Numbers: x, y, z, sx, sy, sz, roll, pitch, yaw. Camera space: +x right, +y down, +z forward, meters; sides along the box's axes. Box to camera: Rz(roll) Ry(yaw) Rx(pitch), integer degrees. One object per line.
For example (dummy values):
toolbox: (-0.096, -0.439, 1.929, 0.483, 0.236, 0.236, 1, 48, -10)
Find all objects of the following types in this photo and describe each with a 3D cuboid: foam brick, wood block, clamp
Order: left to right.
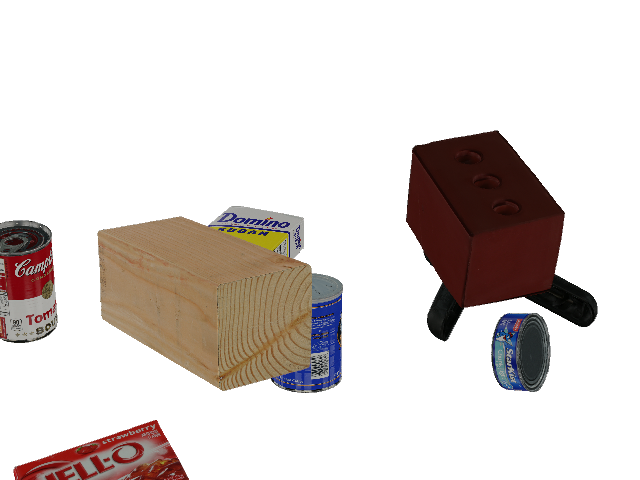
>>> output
wood block: (-0.104, 0.047, 0.915, 0.090, 0.090, 0.206, -11, 18, -36)
foam brick: (0.084, -0.012, 0.557, 0.053, 0.051, 0.078, -12, 42, -16)
clamp: (0.133, 0.018, 0.798, 0.120, 0.039, 0.171, 5, 33, -4)

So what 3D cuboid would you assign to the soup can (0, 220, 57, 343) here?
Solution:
soup can: (-0.295, 0.041, 1.044, 0.068, 0.102, 0.068, 2, 28, -1)

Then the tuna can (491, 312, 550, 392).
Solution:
tuna can: (0.218, 0.121, 1.162, 0.034, 0.086, 0.086, -1, -1, 35)

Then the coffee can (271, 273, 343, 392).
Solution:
coffee can: (-0.020, 0.129, 1.501, 0.103, 0.140, 0.103, 0, 19, 0)

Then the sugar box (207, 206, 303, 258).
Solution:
sugar box: (-0.093, 0.018, 1.135, 0.093, 0.048, 0.176, 10, 30, 19)

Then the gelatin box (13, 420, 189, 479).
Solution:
gelatin box: (-0.122, 0.143, 0.604, 0.089, 0.030, 0.073, -16, 28, -20)
